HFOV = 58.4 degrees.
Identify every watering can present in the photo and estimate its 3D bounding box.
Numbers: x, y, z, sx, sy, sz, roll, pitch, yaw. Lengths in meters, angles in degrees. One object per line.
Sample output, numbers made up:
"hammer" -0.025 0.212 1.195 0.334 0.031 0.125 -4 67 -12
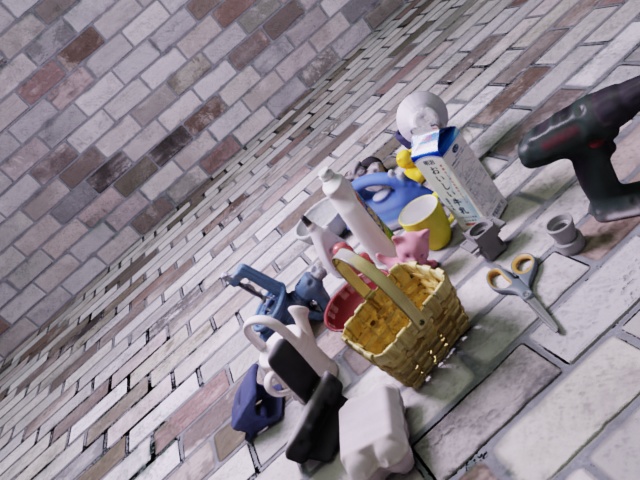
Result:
"watering can" -0.062 0.200 1.056 0.100 0.194 0.173 -31 25 22

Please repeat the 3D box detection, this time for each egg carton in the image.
"egg carton" 0.082 0.285 0.845 0.107 0.069 0.150 -34 24 16

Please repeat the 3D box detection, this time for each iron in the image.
"iron" 0.152 -0.106 1.332 0.257 0.142 0.119 -16 34 44

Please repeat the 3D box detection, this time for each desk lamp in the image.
"desk lamp" 0.264 -0.223 1.274 0.118 0.214 0.203 -35 24 13

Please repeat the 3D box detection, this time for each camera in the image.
"camera" 0.130 -0.175 1.538 0.142 0.101 0.137 -17 33 43

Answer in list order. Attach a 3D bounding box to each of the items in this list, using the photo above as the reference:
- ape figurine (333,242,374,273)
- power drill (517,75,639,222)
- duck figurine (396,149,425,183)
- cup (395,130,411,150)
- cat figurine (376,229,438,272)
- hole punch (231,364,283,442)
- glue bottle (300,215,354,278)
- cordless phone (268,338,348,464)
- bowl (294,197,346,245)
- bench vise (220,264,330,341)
"ape figurine" 0.065 0.042 1.268 0.076 0.092 0.077 -49 25 -18
"power drill" 0.430 -0.131 0.865 0.228 0.209 0.076 -16 34 45
"duck figurine" 0.221 -0.183 1.431 0.077 0.086 0.105 -10 39 50
"cup" 0.267 -0.267 1.496 0.117 0.095 0.092 -11 37 49
"cat figurine" 0.166 0.029 1.102 0.127 0.118 0.067 -20 31 40
"hole punch" -0.134 0.311 1.101 0.101 0.091 0.108 -35 24 13
"glue bottle" 0.012 0.005 1.311 0.037 0.173 0.078 -2 45 55
"cordless phone" -0.040 0.260 0.928 0.094 0.185 0.148 -17 33 43
"bowl" 0.018 -0.041 1.506 0.167 0.075 0.167 -33 25 18
"bench vise" -0.094 0.107 1.234 0.207 0.220 0.121 -45 24 -8
